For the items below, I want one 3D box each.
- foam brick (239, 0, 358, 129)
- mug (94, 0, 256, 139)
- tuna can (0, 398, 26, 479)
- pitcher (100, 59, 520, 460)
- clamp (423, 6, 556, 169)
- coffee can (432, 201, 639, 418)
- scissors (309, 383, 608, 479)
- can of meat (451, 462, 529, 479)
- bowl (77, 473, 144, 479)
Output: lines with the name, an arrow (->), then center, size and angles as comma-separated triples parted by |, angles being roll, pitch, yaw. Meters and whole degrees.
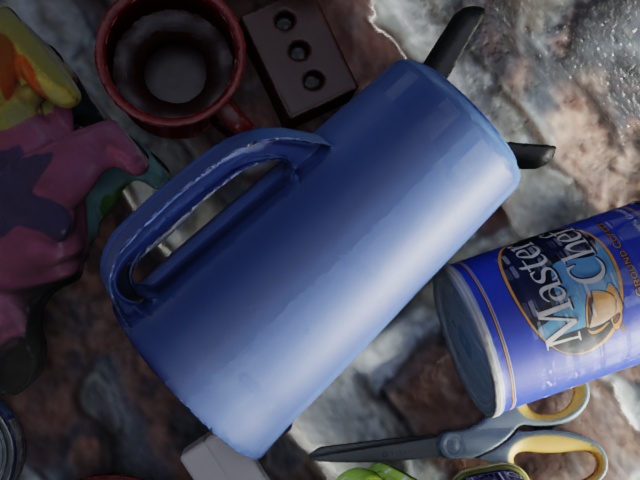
foam brick -> -0.016, -0.121, 0.718 | 0.053, 0.051, 0.078 | -26, 88, -6
mug -> -0.086, -0.104, 0.695 | 0.117, 0.081, 0.093 | 41, 83, 0
tuna can -> -0.236, 0.138, 0.687 | 0.086, 0.034, 0.086 | 0, 85, -5
pitcher -> -0.004, 0.001, 0.647 | 0.243, 0.149, 0.145 | -44, 80, 0
clamp -> 0.065, -0.083, 0.728 | 0.171, 0.039, 0.120 | -19, 86, -6
coffee can -> 0.157, 0.044, 0.692 | 0.140, 0.103, 0.103 | -18, 87, -6
scissors -> 0.100, 0.121, 0.725 | 0.201, 0.016, 0.096 | 12, 83, -3
can of meat -> 0.120, 0.204, 0.677 | 0.057, 0.084, 0.102 | -10, 95, -1
bowl -> -0.136, 0.229, 0.652 | 0.162, 0.055, 0.162 | -1, 88, 14
